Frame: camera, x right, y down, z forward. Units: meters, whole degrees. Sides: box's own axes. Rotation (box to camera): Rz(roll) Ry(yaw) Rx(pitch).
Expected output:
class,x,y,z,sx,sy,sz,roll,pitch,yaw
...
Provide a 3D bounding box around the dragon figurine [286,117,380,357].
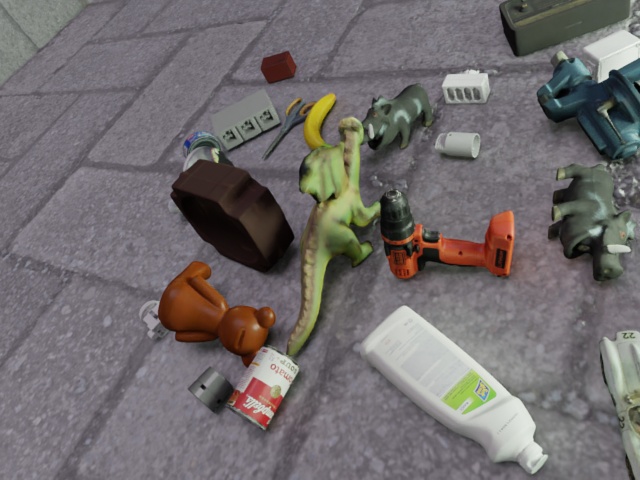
class,x,y,z,sx,sy,sz,roll,pitch,yaw
dragon figurine,0.003,-0.042,0.831,0.122,0.237,0.419,5,52,25

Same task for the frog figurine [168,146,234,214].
class,x,y,z,sx,sy,sz,roll,pitch,yaw
frog figurine,-0.269,-0.129,1.129,0.158,0.122,0.139,-25,12,17
